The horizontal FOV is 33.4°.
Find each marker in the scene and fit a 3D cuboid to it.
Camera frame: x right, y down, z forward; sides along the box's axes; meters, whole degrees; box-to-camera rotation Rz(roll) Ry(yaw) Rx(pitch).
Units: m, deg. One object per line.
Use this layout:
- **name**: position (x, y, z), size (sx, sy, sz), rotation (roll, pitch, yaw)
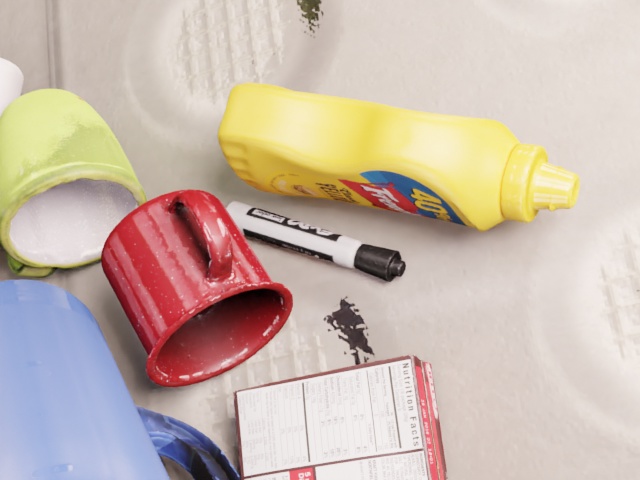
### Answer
- **marker**: position (-0.004, 0.001, 0.637), size (0.121, 0.020, 0.020), rotation (18, 82, 27)

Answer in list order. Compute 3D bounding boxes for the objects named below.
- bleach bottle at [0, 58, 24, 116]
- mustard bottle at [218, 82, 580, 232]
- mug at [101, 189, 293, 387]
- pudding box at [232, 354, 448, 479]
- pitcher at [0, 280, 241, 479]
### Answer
- **bleach bottle**: position (-0.278, -0.007, 0.718), size (0.102, 0.068, 0.251), rotation (14, 85, -7)
- **mustard bottle**: position (0.046, -0.042, 0.585), size (0.192, 0.096, 0.058), rotation (12, 78, 26)
- **mug**: position (-0.073, 0.018, 0.609), size (0.093, 0.117, 0.081), rotation (-21, 61, -24)
- **pudding box**: position (0.011, 0.117, 0.584), size (0.114, 0.039, 0.090), rotation (-13, 69, 18)
- **pitcher**: position (-0.138, 0.121, 0.565), size (0.145, 0.149, 0.243), rotation (-38, 34, 0)
